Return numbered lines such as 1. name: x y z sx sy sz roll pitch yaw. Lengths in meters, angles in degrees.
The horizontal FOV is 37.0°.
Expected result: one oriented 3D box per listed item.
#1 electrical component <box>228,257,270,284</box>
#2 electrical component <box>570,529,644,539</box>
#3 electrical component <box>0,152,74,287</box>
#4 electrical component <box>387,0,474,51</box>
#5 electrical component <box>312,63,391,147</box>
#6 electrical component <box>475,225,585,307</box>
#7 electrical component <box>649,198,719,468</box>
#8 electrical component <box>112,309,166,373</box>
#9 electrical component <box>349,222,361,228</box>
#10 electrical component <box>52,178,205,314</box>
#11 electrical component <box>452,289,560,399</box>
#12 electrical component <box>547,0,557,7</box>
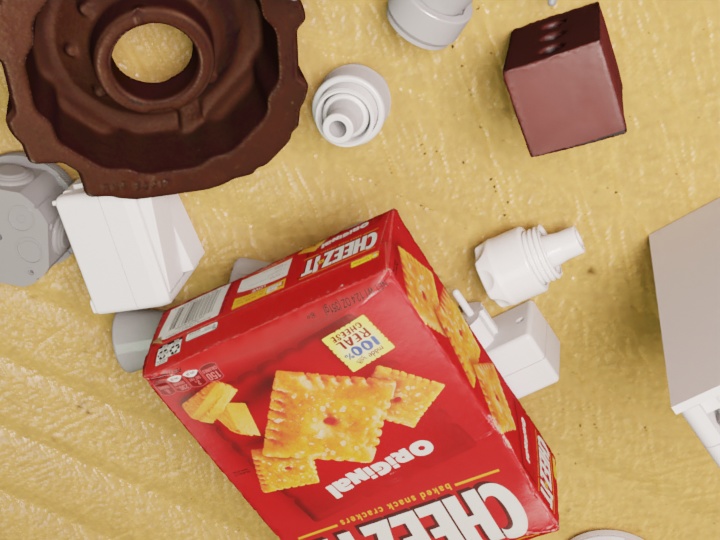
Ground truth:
1. electrical component: -0.059 0.046 0.697 0.062 0.061 0.096 11 122 -3
2. electrical component: 0.174 0.225 0.748 0.080 0.051 0.080 5 118 9
3. electrical component: -0.223 -0.032 0.697 0.080 0.051 0.080 5 118 9
4. electrical component: 0.044 -0.152 0.579 0.045 0.045 0.055 31 135 -5
5. electrical component: -0.007 -0.091 0.616 0.043 0.062 0.043 5 118 9
6. electrical component: 0.104 -0.007 0.648 0.062 0.043 0.043 -24 110 20
7. electrical component: 0.217 0.019 0.556 0.105 0.186 0.060 -30 107 24
8. electrical component: -0.128 0.043 0.723 0.065 0.044 0.044 -8 115 10
9. electrical component: 0.000 0.000 0.661 0.043 0.062 0.043 5 117 9
10. electrical component: -0.143 -0.029 0.676 0.061 0.061 0.096 -8 115 15
11. electrical component: 0.072 0.046 0.679 0.083 0.047 0.075 -28 108 23
12. electrical component: 0.106 -0.177 0.559 0.077 0.044 0.079 21 119 1
